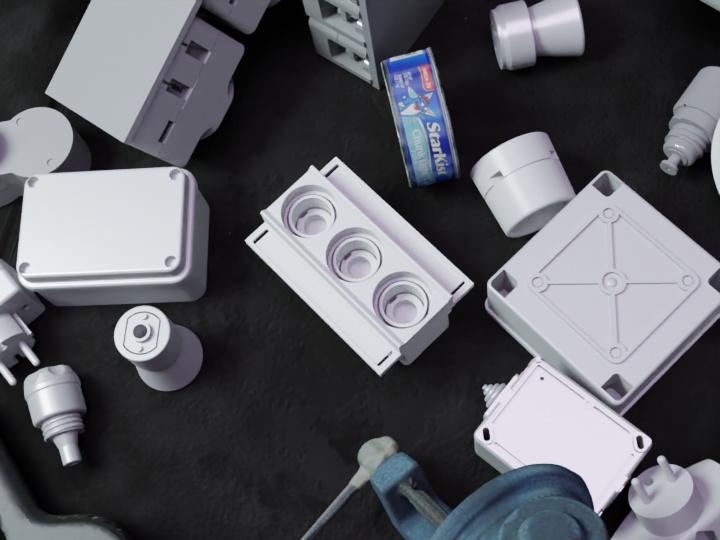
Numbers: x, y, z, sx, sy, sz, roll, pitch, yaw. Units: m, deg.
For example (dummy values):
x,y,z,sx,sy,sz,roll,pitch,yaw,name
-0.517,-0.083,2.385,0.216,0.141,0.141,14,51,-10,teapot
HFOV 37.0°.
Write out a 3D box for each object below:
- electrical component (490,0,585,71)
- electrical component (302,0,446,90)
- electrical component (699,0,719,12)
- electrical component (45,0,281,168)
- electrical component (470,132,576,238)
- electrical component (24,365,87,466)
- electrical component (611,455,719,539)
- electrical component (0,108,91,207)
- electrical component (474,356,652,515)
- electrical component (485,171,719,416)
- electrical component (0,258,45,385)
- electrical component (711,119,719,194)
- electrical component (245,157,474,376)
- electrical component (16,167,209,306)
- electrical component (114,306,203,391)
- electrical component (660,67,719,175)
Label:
x,y,z,sx,sy,sz,roll,pitch,yaw,name
0.119,-0.160,0.722,0.055,0.045,0.045,-12,70,3,electrical component
0.006,-0.198,0.692,0.062,0.150,0.089,32,78,15,electrical component
0.266,-0.209,0.691,0.060,0.108,0.108,40,80,11,electrical component
-0.117,-0.172,0.708,0.105,0.060,0.186,32,95,41,electrical component
0.105,-0.053,0.682,0.055,0.055,0.047,-25,74,-2,electrical component
-0.189,0.093,0.677,0.035,0.035,0.061,-20,73,-1,electrical component
0.175,0.135,0.600,0.077,0.079,0.043,-39,30,-7,electrical component
-0.260,-0.078,0.723,0.138,0.073,0.052,-10,70,3,electrical component
0.110,0.099,0.625,0.096,0.061,0.061,37,79,17,electrical component
0.150,0.016,0.652,0.109,0.056,0.109,-43,71,-8,electrical component
-0.236,0.040,0.693,0.066,0.047,0.076,-41,71,-8,electrical component
0.276,-0.071,0.645,0.108,0.060,0.108,1,84,-11,electrical component
0.000,0.000,0.671,0.079,0.063,0.121,-43,72,-9,electrical component
-0.160,-0.022,0.701,0.113,0.057,0.078,-2,71,6,electrical component
-0.127,0.047,0.669,0.044,0.065,0.044,-2,71,6,electrical component
0.219,-0.094,0.690,0.040,0.040,0.078,34,78,16,electrical component
